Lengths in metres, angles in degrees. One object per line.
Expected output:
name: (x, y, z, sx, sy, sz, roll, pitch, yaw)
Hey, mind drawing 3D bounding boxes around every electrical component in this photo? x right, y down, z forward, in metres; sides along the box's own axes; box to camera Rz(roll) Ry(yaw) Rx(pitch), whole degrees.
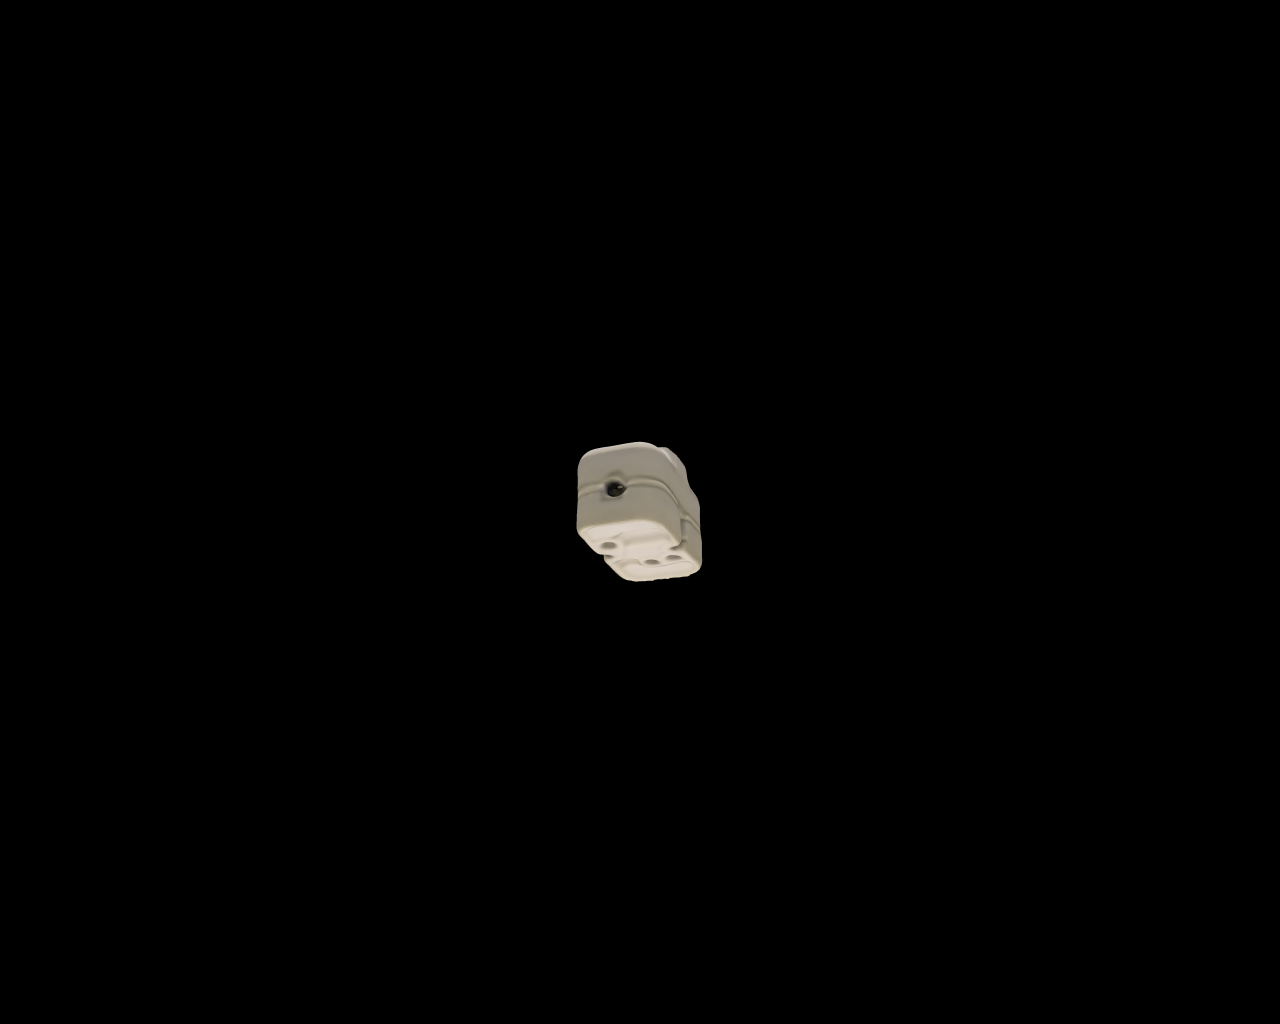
electrical component: (0.001, -0.003, 0.650, 0.054, 0.059, 0.095, -8, -26, 18)
